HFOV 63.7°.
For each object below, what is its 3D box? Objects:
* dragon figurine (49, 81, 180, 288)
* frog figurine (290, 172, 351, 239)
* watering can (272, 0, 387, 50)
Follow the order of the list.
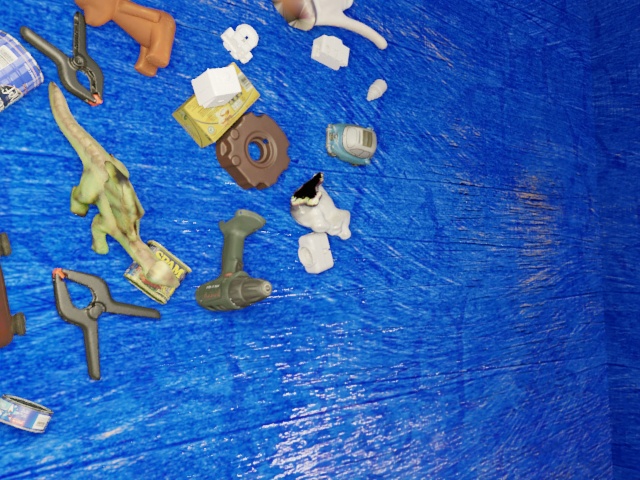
[{"bbox_3d":[-0.355,-0.092,0.882,0.124,0.242,0.405,-32,109,-31],"label":"dragon figurine"},{"bbox_3d":[0.004,-0.063,1.254,0.122,0.140,0.156,-29,124,8],"label":"frog figurine"},{"bbox_3d":[0.014,-0.591,1.292,0.347,0.102,0.228,50,55,-4],"label":"watering can"}]
